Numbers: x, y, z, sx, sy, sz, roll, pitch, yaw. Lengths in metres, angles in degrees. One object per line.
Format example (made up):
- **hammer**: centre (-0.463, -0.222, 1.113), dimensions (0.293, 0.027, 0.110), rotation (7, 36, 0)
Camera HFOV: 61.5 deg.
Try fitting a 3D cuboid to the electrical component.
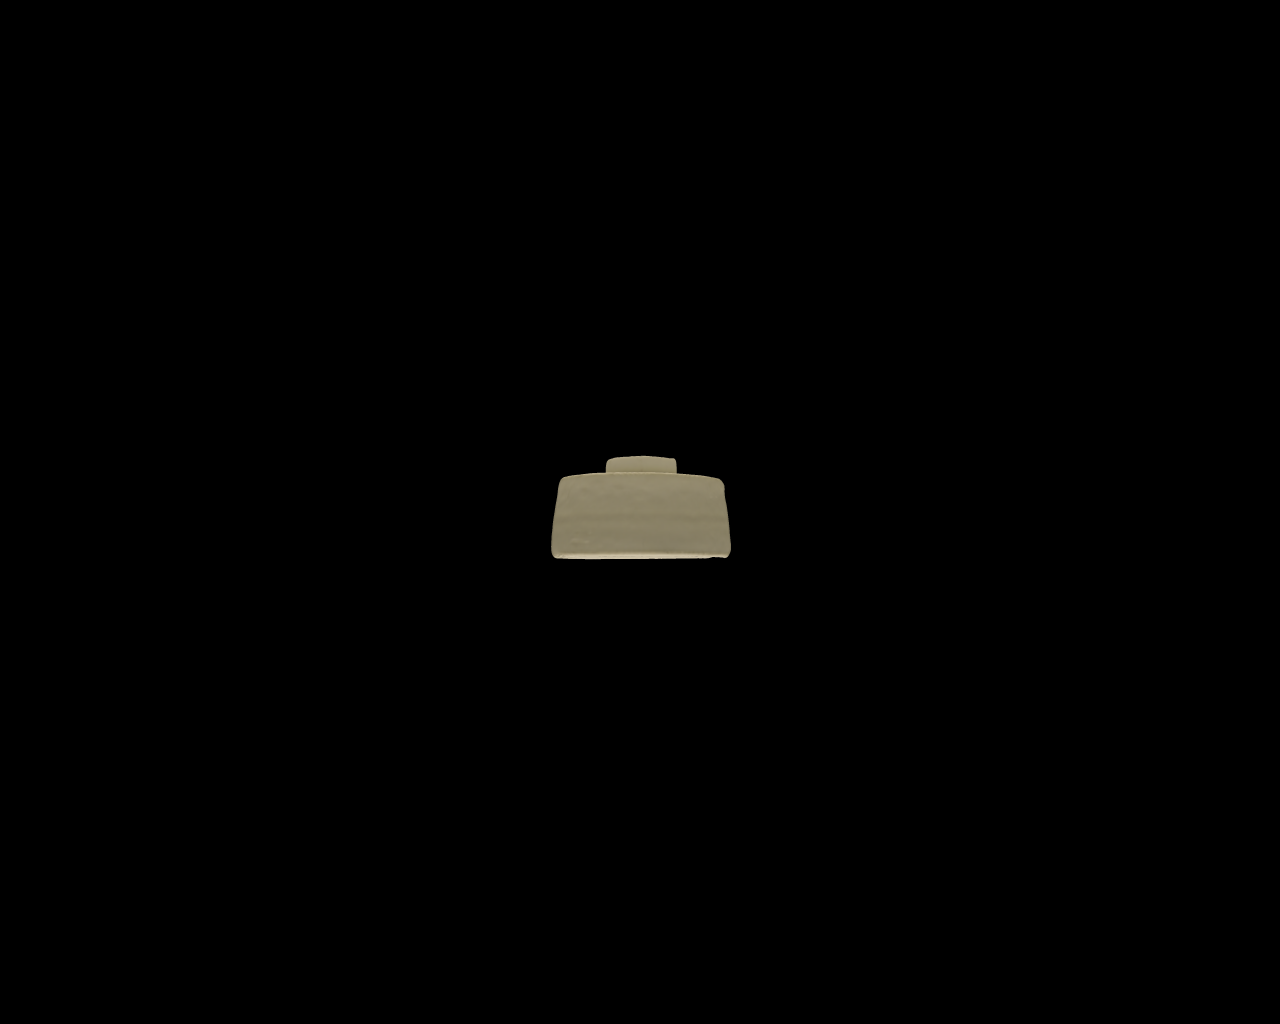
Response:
- **electrical component**: centre (0.001, -0.003, 0.650), dimensions (0.108, 0.060, 0.108), rotation (0, -3, 0)
